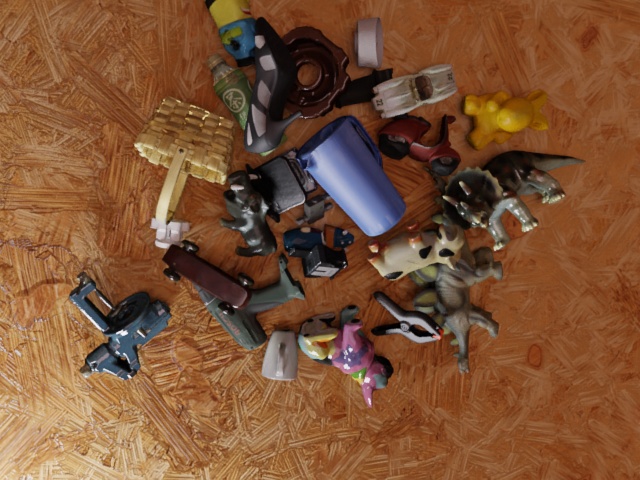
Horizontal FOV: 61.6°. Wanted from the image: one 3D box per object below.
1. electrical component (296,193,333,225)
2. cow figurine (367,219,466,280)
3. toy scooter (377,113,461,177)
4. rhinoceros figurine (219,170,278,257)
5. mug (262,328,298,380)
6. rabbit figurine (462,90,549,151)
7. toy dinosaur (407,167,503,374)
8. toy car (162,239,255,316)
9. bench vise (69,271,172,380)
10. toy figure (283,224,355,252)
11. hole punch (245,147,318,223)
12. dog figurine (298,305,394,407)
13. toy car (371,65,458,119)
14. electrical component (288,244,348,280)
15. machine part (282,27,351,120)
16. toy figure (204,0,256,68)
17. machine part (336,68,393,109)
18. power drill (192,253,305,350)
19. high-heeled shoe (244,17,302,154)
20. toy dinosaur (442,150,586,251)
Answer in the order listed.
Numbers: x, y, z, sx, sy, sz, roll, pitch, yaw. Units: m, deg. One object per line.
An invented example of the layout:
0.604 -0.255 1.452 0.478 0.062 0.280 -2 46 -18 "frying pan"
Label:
-0.012 -0.067 1.159 0.094 0.021 0.063 -29 147 -20 "electrical component"
0.209 0.025 1.115 0.195 0.085 0.127 -26 123 18 "cow figurine"
0.221 -0.222 1.144 0.184 0.075 0.135 22 75 7 "toy scooter"
-0.149 -0.051 1.122 0.112 0.073 0.190 -5 112 37 "rhinoceros figurine"
-0.088 0.253 1.201 0.081 0.109 0.107 5 85 3 "mug"
0.390 -0.250 1.110 0.162 0.173 0.121 -5 98 0 "rabbit figurine"
0.299 0.071 1.201 0.199 0.105 0.470 -3 95 -1 "toy dinosaur"
-0.233 0.077 1.124 0.202 0.053 0.089 30 90 3 "toy car"
-0.444 0.172 1.129 0.224 0.129 0.240 -34 120 -6 "bench vise"
-0.002 -0.004 1.179 0.154 0.064 0.058 -5 66 -9 "toy figure"
-0.078 -0.124 1.143 0.116 0.092 0.142 -21 107 30 "hole punch"
0.062 0.274 1.217 0.192 0.108 0.219 -17 105 -3 "dog figurine"
0.197 -0.311 1.120 0.202 0.056 0.073 -23 102 -19 "toy car"
-0.007 0.046 1.158 0.119 0.048 0.075 10 144 -34 "electrical component"
-0.024 -0.334 1.092 0.179 0.056 0.179 1 95 11 "machine part"
-0.172 -0.434 1.066 0.089 0.082 0.180 -15 105 0 "toy figure"
0.093 -0.314 1.137 0.139 0.039 0.084 -12 107 -4 "machine part"
-0.151 0.110 1.175 0.207 0.086 0.232 -31 94 -3 "power drill"
-0.118 -0.297 1.054 0.145 0.086 0.248 -25 77 28 "high-heeled shoe"
0.406 -0.122 1.151 0.405 0.131 0.192 -40 90 -30 "toy dinosaur"
